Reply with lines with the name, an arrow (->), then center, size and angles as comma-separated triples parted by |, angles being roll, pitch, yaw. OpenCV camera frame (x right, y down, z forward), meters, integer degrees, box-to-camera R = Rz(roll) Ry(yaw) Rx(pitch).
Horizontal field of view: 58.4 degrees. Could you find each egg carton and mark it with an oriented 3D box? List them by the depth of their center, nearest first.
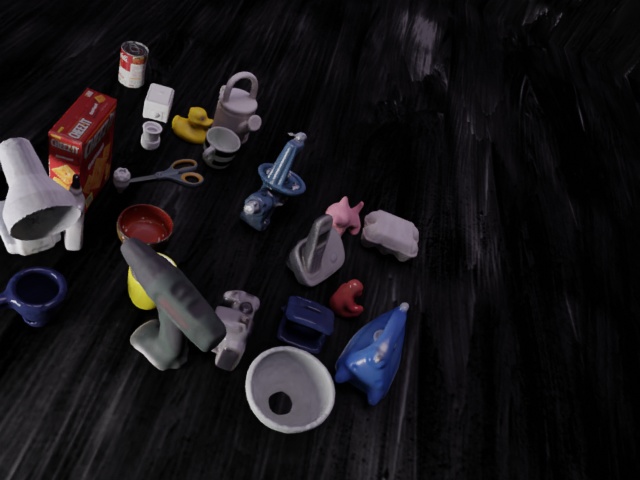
egg carton -> 0.177, -0.011, 1.437 | 0.150, 0.069, 0.107 | 21, 44, -7

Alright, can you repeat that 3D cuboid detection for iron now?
iron -> 0.133, 0.201, 1.169 | 0.118, 0.141, 0.259 | 32, 44, 5

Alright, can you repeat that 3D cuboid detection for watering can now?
watering can -> -0.207, -0.341, 1.469 | 0.172, 0.194, 0.101 | 38, 45, 11

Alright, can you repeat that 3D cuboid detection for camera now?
camera -> -0.194, 0.152, 1.086 | 0.137, 0.100, 0.143 | 20, 44, -8

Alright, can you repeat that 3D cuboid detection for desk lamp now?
desk lamp -> -0.531, -0.066, 1.044 | 0.118, 0.213, 0.203 | -20, 60, -37

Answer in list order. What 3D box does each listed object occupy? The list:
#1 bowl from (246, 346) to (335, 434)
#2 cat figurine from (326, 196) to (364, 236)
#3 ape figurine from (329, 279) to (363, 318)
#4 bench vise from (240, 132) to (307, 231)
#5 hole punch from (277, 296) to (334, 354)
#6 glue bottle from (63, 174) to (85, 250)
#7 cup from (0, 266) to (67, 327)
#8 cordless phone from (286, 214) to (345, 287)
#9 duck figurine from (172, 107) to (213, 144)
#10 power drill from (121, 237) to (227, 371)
bowl -> -0.061, 0.284, 1.047 | 0.168, 0.074, 0.167 | 14, 45, -14
cat figurine -> 0.058, -0.059, 1.390 | 0.128, 0.117, 0.067 | -23, 62, -39
ape figurine -> 0.065, 0.122, 1.245 | 0.076, 0.092, 0.077 | 7, 47, -20
bench vise -> -0.090, -0.131, 1.312 | 0.121, 0.219, 0.207 | 21, 44, -6
hole punch -> -0.026, 0.160, 1.167 | 0.109, 0.091, 0.101 | 21, 44, -6
glue bottle -> -0.470, -0.061, 1.098 | 0.037, 0.173, 0.078 | -2, 51, -27
cup -> -0.497, 0.111, 0.982 | 0.118, 0.095, 0.091 | -18, 59, -37
cordless phone -> 0.012, 0.005, 1.261 | 0.094, 0.185, 0.148 | 41, 45, 14
duck figurine -> -0.320, -0.300, 1.455 | 0.105, 0.086, 0.077 | 19, 44, -9
power drill -> -0.268, 0.127, 0.996 | 0.229, 0.208, 0.076 | 37, 45, 10
